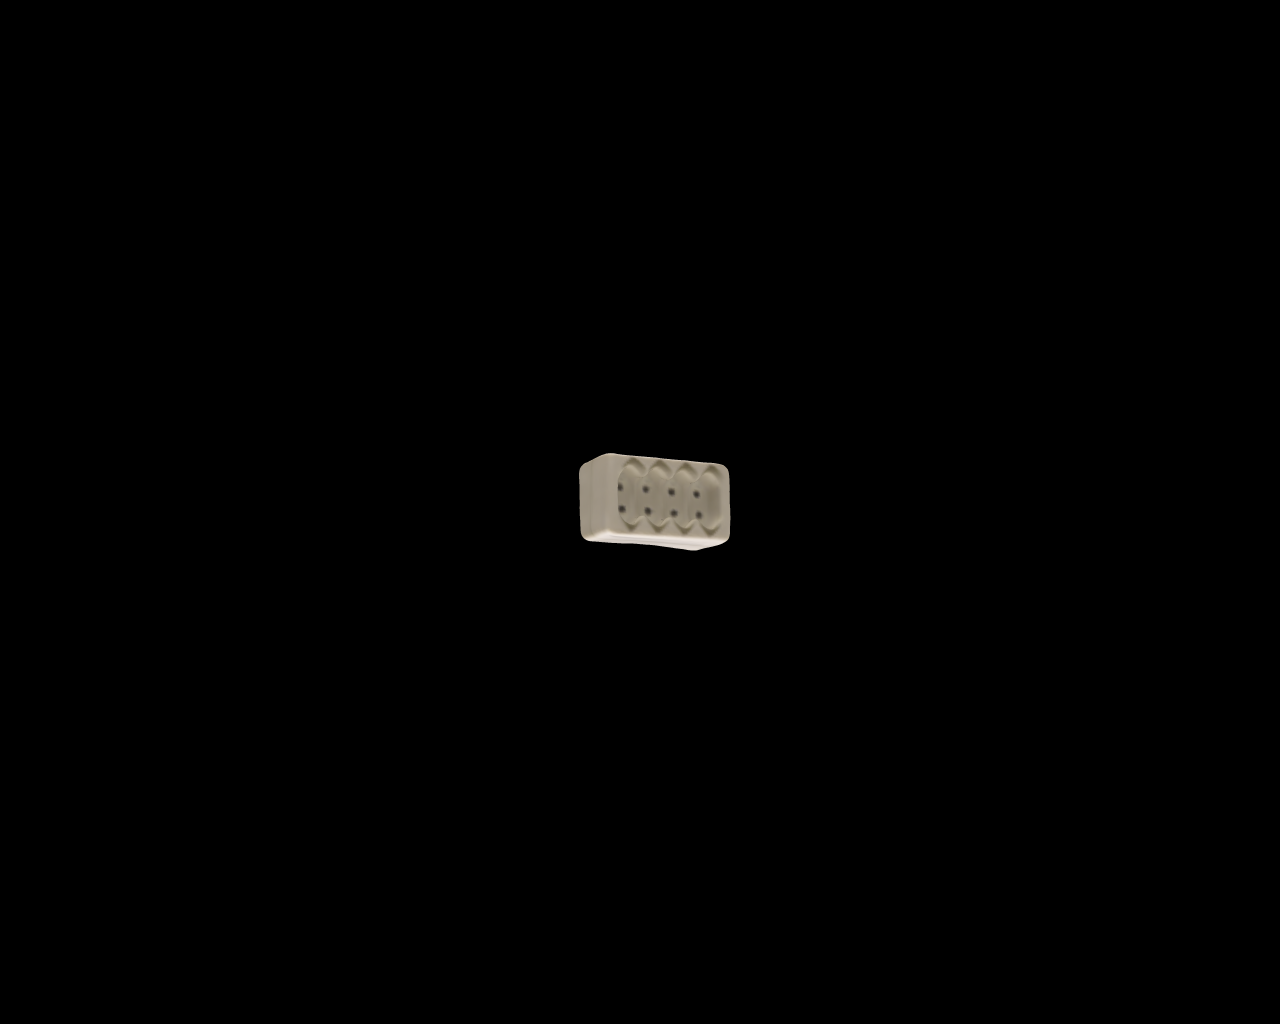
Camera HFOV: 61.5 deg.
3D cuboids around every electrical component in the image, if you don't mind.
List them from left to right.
[{"bbox_3d":[0.001,-0.003,0.650,0.083,0.047,0.075,5,-11,-28],"label":"electrical component"}]
